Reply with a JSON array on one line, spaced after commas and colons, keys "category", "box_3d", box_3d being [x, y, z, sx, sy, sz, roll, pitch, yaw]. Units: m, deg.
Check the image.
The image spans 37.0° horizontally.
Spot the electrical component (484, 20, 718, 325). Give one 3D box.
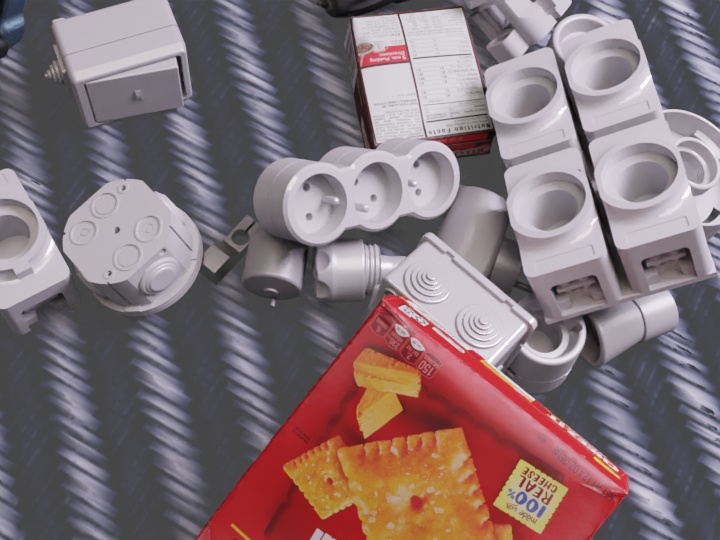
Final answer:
[{"category": "electrical component", "box_3d": [0.147, -0.070, 0.690, 0.105, 0.060, 0.186, -18, 50, 15]}]

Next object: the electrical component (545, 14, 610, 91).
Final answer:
[{"category": "electrical component", "box_3d": [0.160, -0.153, 0.788, 0.055, 0.047, 0.055, 2, 66, -4]}]

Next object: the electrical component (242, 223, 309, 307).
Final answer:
[{"category": "electrical component", "box_3d": [-0.054, -0.017, 0.717, 0.040, 0.040, 0.078, 8, 66, 0]}]

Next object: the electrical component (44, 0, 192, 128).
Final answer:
[{"category": "electrical component", "box_3d": [-0.170, -0.141, 0.751, 0.096, 0.061, 0.061, -19, 69, -12]}]

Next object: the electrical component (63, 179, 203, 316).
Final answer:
[{"category": "electrical component", "box_3d": [-0.147, -0.015, 0.695, 0.080, 0.051, 0.080, -6, 65, 12]}]

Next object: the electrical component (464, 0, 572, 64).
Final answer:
[{"category": "electrical component", "box_3d": [0.112, -0.198, 0.787, 0.057, 0.058, 0.078, 45, 69, -19]}]

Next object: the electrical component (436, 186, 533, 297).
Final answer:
[{"category": "electrical component", "box_3d": [0.087, -0.006, 0.720, 0.079, 0.044, 0.077, 21, 66, 5]}]

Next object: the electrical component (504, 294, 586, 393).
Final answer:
[{"category": "electrical component", "box_3d": [0.116, 0.046, 0.697, 0.055, 0.047, 0.055, 2, 64, -5]}]

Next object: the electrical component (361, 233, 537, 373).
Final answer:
[{"category": "electrical component", "box_3d": [0.050, 0.040, 0.669, 0.100, 0.099, 0.048, 41, 57, 13]}]

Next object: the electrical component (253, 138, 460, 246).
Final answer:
[{"category": "electrical component", "box_3d": [-0.010, -0.055, 0.710, 0.138, 0.074, 0.052, -15, 108, -32]}]

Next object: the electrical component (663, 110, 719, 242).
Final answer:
[{"category": "electrical component", "box_3d": [0.217, -0.061, 0.756, 0.099, 0.064, 0.099, 8, 65, -17]}]

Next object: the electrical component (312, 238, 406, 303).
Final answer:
[{"category": "electrical component", "box_3d": [0.000, 0.000, 0.712, 0.062, 0.043, 0.043, -1, 67, -6]}]

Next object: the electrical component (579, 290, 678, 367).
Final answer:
[{"category": "electrical component", "box_3d": [0.176, 0.033, 0.712, 0.065, 0.044, 0.044, -18, 69, -16]}]

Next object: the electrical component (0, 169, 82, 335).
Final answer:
[{"category": "electrical component", "box_3d": [-0.225, -0.013, 0.694, 0.050, 0.055, 0.089, -29, 72, -15]}]
